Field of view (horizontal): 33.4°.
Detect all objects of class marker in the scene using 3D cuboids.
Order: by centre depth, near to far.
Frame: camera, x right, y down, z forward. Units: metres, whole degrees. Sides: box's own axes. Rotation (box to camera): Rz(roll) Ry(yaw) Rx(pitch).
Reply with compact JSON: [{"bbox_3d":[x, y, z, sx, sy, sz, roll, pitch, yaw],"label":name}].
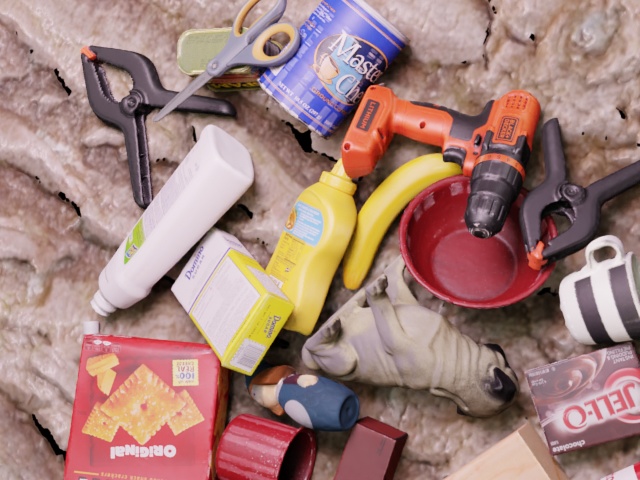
[{"bbox_3d":[-0.274,0.158,1.283,0.020,0.020,0.121,-3,85,19],"label":"marker"}]

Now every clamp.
[{"bbox_3d":[0.244,-0.049,1.074,0.120,0.039,0.171,32,66,28],"label":"clamp"},{"bbox_3d":[-0.220,-0.151,1.275,0.210,0.036,0.164,40,98,17],"label":"clamp"}]

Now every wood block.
[{"bbox_3d":[0.149,0.283,1.084,0.206,0.090,0.090,-37,75,13],"label":"wood block"}]

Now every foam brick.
[{"bbox_3d":[0.053,0.237,1.143,0.053,0.051,0.078,21,94,19],"label":"foam brick"}]

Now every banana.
[{"bbox_3d":[0.084,-0.032,1.158,0.198,0.037,0.070,-42,73,12],"label":"banana"}]

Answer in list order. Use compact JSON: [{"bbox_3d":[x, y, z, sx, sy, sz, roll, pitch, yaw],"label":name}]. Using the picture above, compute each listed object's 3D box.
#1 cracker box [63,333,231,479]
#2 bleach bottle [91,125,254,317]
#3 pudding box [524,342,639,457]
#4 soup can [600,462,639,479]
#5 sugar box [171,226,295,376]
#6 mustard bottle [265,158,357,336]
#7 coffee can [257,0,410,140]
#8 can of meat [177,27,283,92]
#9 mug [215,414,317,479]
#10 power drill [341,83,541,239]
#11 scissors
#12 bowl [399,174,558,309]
[{"bbox_3d":[-0.191,0.216,1.180,0.164,0.072,0.213,5,81,10],"label":"cracker box"},{"bbox_3d":[-0.179,-0.011,1.230,0.068,0.102,0.251,35,110,-25],"label":"bleach bottle"},{"bbox_3d":[0.274,0.160,1.075,0.114,0.039,0.090,-19,80,17],"label":"pudding box"},{"bbox_3d":[0.321,0.249,1.037,0.102,0.068,0.068,-29,77,16],"label":"soup can"},{"bbox_3d":[-0.098,0.063,1.165,0.093,0.048,0.176,-57,32,9],"label":"sugar box"},{"bbox_3d":[-0.007,0.002,1.166,0.096,0.058,0.191,29,97,60],"label":"mustard bottle"},{"bbox_3d":[0.015,-0.195,1.159,0.103,0.102,0.140,43,101,17],"label":"coffee can"},{"bbox_3d":[-0.101,-0.206,1.212,0.102,0.083,0.057,0,86,20],"label":"can of meat"},{"bbox_3d":[-0.064,0.249,1.162,0.082,0.093,0.117,12,77,25],"label":"mug"},{"bbox_3d":[0.121,-0.088,1.099,0.188,0.057,0.184,12,54,18],"label":"power drill"},{"bbox_3d":[-0.095,-0.181,1.148,0.096,0.016,0.202,45,102,29],"label":"scissors"},{"bbox_3d":[0.161,0.012,1.097,0.162,0.055,0.162,-1,58,2],"label":"bowl"}]
